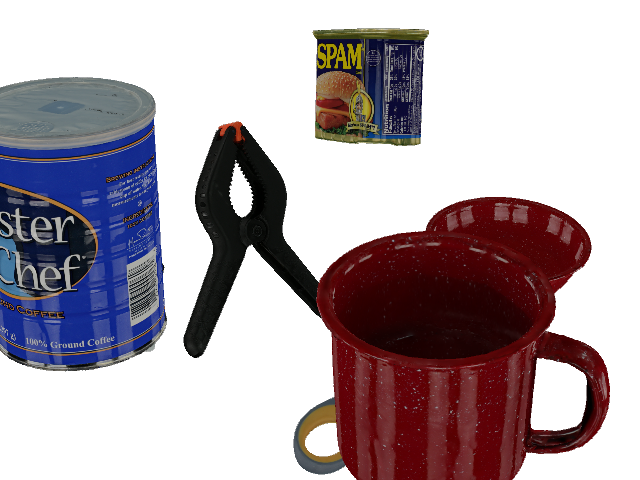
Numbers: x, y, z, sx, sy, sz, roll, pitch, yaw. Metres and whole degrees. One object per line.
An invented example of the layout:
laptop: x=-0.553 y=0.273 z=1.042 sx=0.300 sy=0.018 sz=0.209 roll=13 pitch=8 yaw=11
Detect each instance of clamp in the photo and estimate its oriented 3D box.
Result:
clamp: x=-0.059 y=-0.004 z=0.992 sx=0.164 sy=0.210 sz=0.036 roll=-4 pitch=0 yaw=-38

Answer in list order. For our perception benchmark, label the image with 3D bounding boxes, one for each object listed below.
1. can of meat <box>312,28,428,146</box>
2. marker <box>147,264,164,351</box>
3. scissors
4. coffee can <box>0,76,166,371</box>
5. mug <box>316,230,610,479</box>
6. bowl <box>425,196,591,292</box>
can of meat: x=0.035 y=-0.117 z=0.807 sx=0.057 sy=0.084 sz=0.102 roll=-4 pitch=11 yaw=-28
marker: x=-0.182 y=0.070 z=1.146 sx=0.020 sy=0.121 sz=0.020 roll=8 pitch=36 yaw=-6
scissors: x=0.020 y=0.097 z=0.732 sx=0.096 sy=0.016 sz=0.202 roll=-5 pitch=32 yaw=-9
coffee can: x=-0.142 y=-0.012 z=0.611 sx=0.103 sy=0.140 sz=0.103 roll=1 pitch=26 yaw=0
mug: x=0.058 y=0.056 z=0.434 sx=0.117 sy=0.081 sz=0.093 roll=8 pitch=33 yaw=17
bowl: x=0.183 y=0.018 z=1.059 sx=0.162 sy=0.055 sz=0.162 roll=0 pitch=32 yaw=0
